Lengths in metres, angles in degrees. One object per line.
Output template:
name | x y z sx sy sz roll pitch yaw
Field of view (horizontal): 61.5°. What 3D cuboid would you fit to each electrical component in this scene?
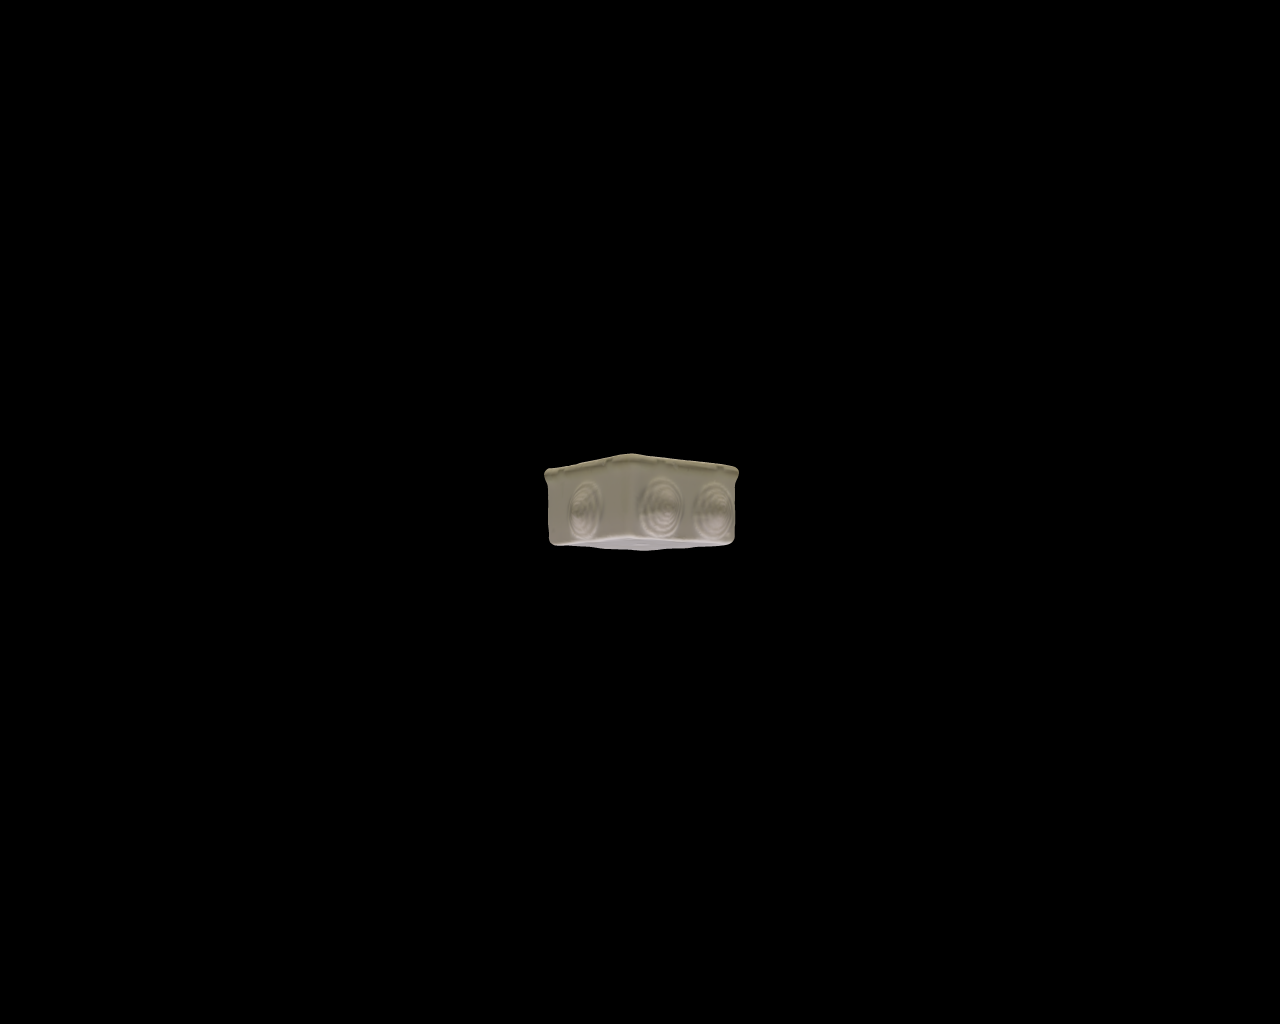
electrical component | 0.001 -0.003 0.650 0.100 0.048 0.099 5 -8 -40
